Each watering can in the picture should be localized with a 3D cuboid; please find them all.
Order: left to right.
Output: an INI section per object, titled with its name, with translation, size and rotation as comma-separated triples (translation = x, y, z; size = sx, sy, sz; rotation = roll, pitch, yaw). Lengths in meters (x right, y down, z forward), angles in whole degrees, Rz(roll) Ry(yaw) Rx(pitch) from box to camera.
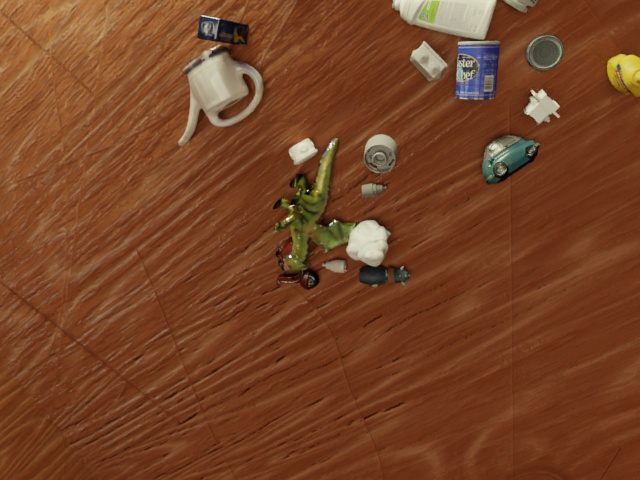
[watering can]
translation = -0.332, -0.432, 1.530
size = 0.345, 0.223, 0.105
rotation = -23, 9, 22

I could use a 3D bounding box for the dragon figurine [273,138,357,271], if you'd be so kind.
[dragon figurine]
translation = 0.005, -0.078, 1.548
size = 0.240, 0.410, 0.124
rotation = 38, 2, -24

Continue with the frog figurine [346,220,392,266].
[frog figurine]
translation = 0.138, 0.015, 1.503
size = 0.136, 0.122, 0.162
rotation = -25, 9, 22
